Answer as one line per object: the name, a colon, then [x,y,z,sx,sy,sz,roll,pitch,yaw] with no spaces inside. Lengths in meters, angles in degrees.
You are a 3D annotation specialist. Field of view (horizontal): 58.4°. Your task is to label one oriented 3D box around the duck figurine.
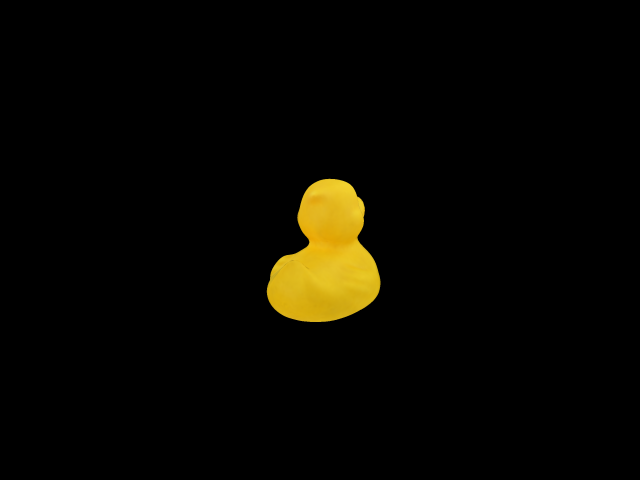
duck figurine: [0.004,0.001,0.400,0.077,0.086,0.105,10,23,26]
